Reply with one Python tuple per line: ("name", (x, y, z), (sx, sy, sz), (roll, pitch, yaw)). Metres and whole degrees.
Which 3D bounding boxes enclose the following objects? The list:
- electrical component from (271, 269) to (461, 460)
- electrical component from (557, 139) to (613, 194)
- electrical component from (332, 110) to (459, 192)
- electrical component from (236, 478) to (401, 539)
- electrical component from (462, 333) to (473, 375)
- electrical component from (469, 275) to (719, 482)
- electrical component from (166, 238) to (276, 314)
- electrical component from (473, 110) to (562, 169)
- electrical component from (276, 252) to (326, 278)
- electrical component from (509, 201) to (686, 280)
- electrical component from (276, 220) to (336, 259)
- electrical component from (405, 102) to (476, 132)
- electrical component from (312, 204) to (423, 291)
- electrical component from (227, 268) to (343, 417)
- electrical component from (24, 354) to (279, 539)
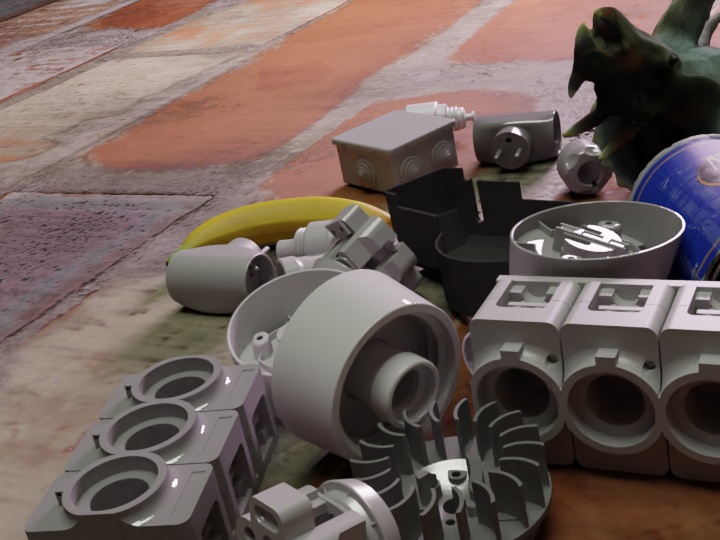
("electrical component", (0.010, 0.060, 0.612), (0.108, 0.108, 0.060), (-28, 35, -32))
("electrical component", (0.191, -0.092, 0.929), (0.043, 0.043, 0.062), (-11, 23, 1))
("electrical component", (0.036, -0.113, 1.038), (0.100, 0.048, 0.100), (-28, 29, -32))
("electrical component", (-0.018, 0.132, 0.501), (0.057, 0.078, 0.058), (-19, 23, -36))
("electrical component", (0.118, 0.045, 0.664), (0.077, 0.044, 0.079), (-29, 30, -34))
("electrical component", (0.141, 0.058, 0.571), (0.150, 0.089, 0.061), (2, 28, 28))
("electrical component", (-0.102, -0.001, 0.865), (0.077, 0.043, 0.079), (3, 28, 29))
("electrical component", (0.144, -0.119, 1.007), (0.077, 0.043, 0.079), (-2, 26, 21))
("electrical component", (-0.037, 0.006, 0.826), (0.046, 0.040, 0.040), (-13, 24, -17))
("electrical component", (0.138, -0.008, 0.644), (0.099, 0.064, 0.099), (3, 29, -2))
("electrical component", (-0.036, -0.018, 0.872), (0.062, 0.043, 0.043), (-5, 25, 19))
("electrical component", (0.081, -0.155, 1.117), (0.078, 0.040, 0.040), (-5, 25, 15))
("electrical component", (0.000, 0.000, 0.788), (0.057, 0.078, 0.058), (-48, 14, -24))
("electrical component", (-0.035, 0.049, 0.700), (0.099, 0.064, 0.099), (-10, 24, 5))
("electrical component", (-0.110, 0.113, 0.601), (0.089, 0.061, 0.150), (-6, 25, 13))
